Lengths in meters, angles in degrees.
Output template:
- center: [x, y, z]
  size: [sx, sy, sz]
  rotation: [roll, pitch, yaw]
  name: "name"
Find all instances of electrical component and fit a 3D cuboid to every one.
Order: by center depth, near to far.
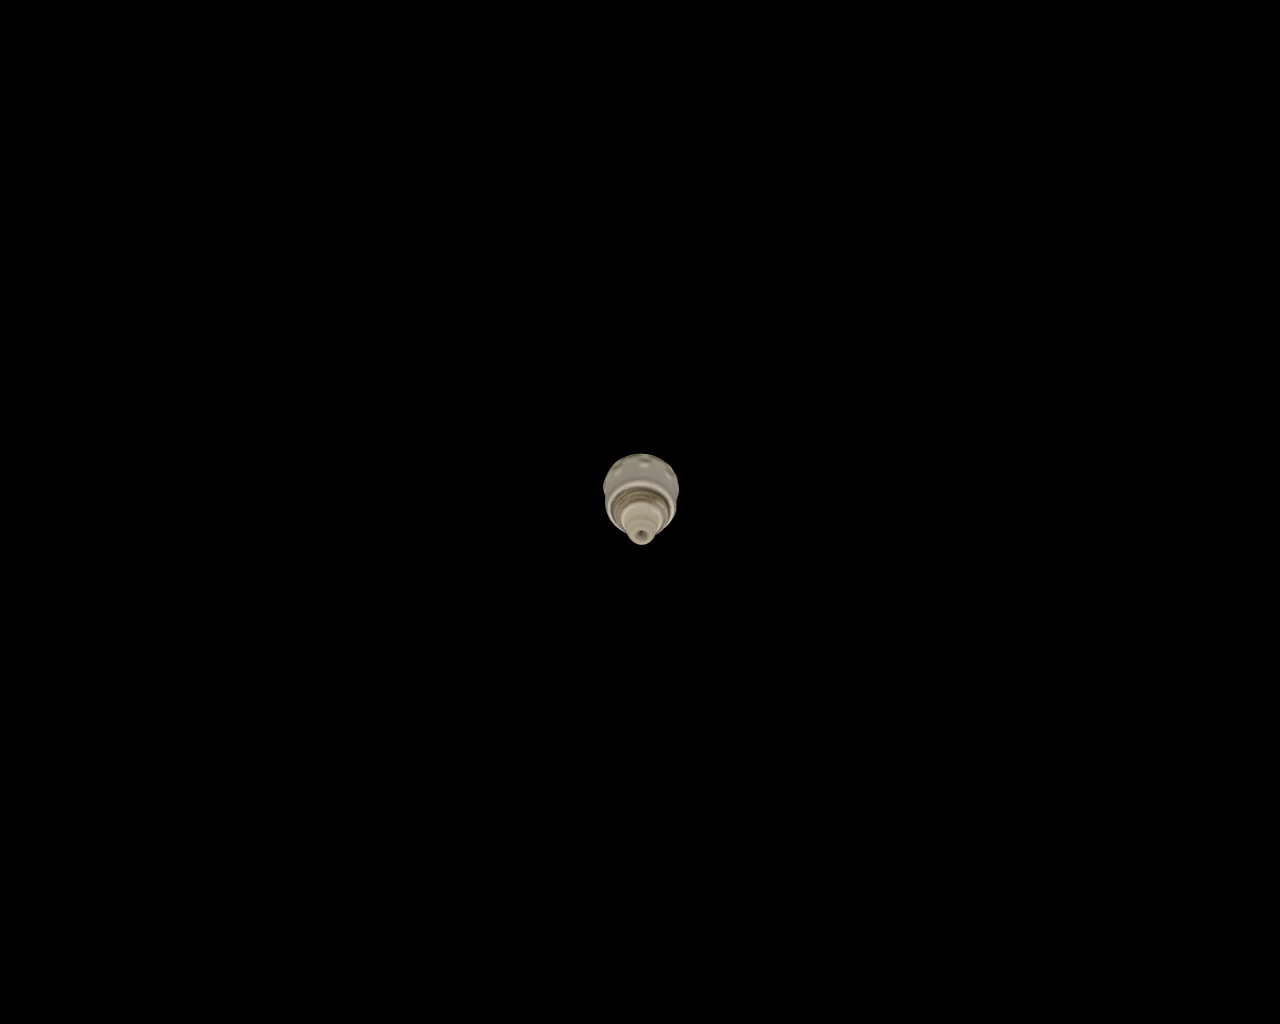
- center: [0.001, -0.003, 0.650]
  size: [0.048, 0.048, 0.062]
  rotation: [0, 34, 0]
  name: "electrical component"
